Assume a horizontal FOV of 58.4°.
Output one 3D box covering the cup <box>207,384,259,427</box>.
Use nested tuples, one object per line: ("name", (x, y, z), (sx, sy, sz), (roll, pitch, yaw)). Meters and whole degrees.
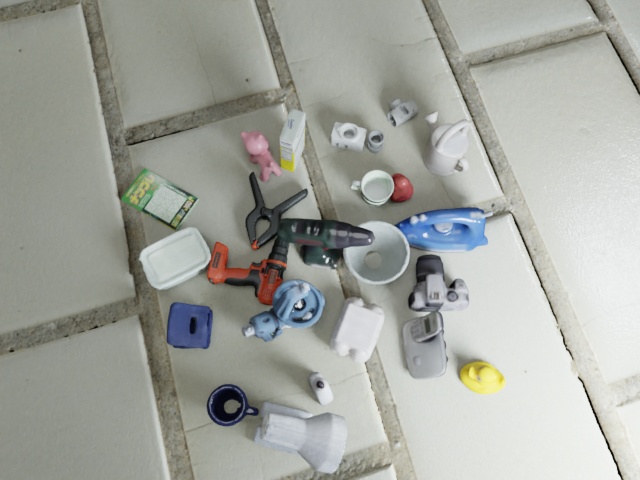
("cup", (-0.194, 0.385, 1.316), (0.117, 0.095, 0.092), (12, 71, 3))

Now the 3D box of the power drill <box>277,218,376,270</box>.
("power drill", (0.013, 0.005, 1.389), (0.229, 0.208, 0.075), (9, 71, 2))

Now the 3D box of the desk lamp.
("desk lamp", (-0.048, 0.423, 1.243), (0.203, 0.213, 0.118), (13, 71, 4))

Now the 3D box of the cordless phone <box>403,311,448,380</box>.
("cordless phone", (0.253, 0.242, 1.325), (0.094, 0.185, 0.147), (-8, 71, -3))

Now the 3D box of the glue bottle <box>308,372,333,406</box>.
("glue bottle", (0.000, 0.332, 1.296), (0.037, 0.173, 0.078), (-29, 74, -10))

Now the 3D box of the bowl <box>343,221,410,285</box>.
("bowl", (0.140, 0.039, 1.450), (0.167, 0.075, 0.167), (0, 71, -1))

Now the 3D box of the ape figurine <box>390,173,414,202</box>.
("ape figurine", (0.211, -0.141, 1.504), (0.076, 0.092, 0.078), (24, 73, 7))

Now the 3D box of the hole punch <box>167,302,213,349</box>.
("hole punch", (-0.311, 0.206, 1.377), (0.101, 0.091, 0.108), (1, 71, 0))

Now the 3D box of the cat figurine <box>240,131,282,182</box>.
("cat figurine", (-0.157, -0.234, 1.516), (0.067, 0.118, 0.127), (-31, 74, -10))

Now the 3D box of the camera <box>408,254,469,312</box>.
("camera", (0.292, 0.105, 1.417), (0.143, 0.101, 0.137), (0, 71, -1))

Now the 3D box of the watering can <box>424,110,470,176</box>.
("watering can", (0.330, -0.257, 1.491), (0.172, 0.194, 0.101), (35, 74, 11))

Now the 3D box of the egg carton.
("egg carton", (0.092, 0.218, 1.391), (0.107, 0.069, 0.150), (19, 72, 6))

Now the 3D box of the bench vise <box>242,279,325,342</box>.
("bench vise", (-0.077, 0.169, 1.325), (0.121, 0.220, 0.207), (42, 76, 13))

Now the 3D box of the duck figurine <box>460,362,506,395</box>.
("duck figurine", (0.390, 0.323, 1.352), (0.104, 0.086, 0.077), (15, 72, 4))

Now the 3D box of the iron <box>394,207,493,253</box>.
("iron", (0.303, -0.041, 1.445), (0.258, 0.141, 0.118), (-2, 71, -2))
